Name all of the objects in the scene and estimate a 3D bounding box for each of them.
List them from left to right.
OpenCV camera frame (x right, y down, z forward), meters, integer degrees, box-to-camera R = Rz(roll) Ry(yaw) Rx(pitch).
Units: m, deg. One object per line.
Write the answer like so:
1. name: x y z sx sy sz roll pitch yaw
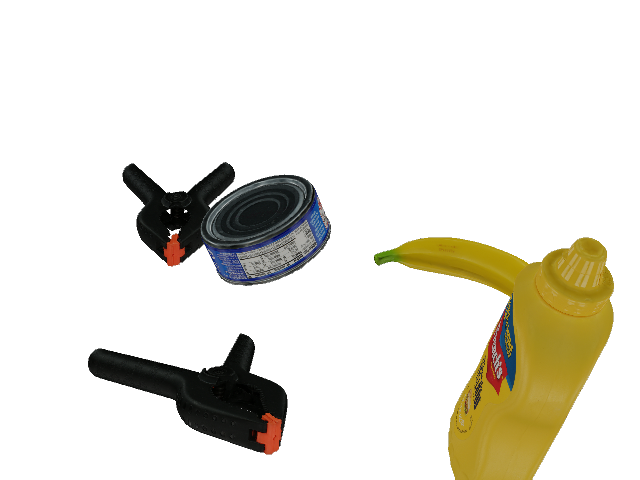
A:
1. clamp: -0.139 -0.035 1.109 0.120 0.039 0.171 -11 38 -8
2. clamp: -0.084 0.127 0.929 0.164 0.036 0.210 -7 19 -38
3. tuna can: -0.038 -0.009 0.731 0.086 0.033 0.086 -17 31 10
4. banana: 0.150 0.030 1.028 0.198 0.037 0.069 14 42 36
5. mustard bottle: 0.127 0.070 0.630 0.058 0.192 0.096 15 45 1
